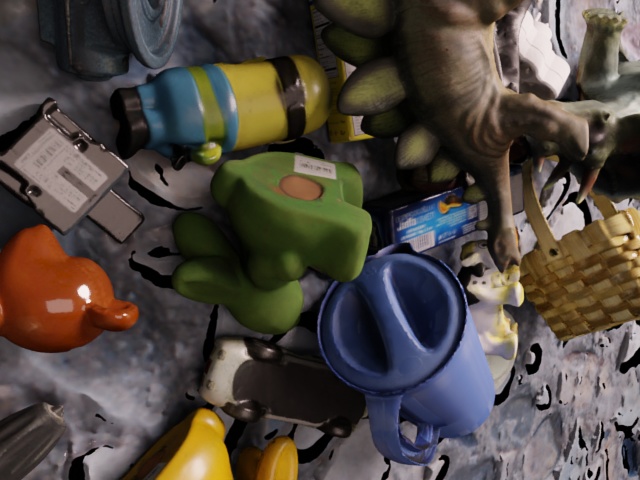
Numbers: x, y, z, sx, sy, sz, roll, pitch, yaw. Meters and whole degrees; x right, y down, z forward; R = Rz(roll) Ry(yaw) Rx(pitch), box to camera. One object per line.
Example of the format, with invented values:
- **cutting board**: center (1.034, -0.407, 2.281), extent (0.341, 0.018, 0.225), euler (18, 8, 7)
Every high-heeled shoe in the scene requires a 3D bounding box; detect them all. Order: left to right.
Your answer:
- **high-heeled shoe**: center (0.197, -0.218, 0.529), extent (0.086, 0.145, 0.248), euler (22, 110, -47)

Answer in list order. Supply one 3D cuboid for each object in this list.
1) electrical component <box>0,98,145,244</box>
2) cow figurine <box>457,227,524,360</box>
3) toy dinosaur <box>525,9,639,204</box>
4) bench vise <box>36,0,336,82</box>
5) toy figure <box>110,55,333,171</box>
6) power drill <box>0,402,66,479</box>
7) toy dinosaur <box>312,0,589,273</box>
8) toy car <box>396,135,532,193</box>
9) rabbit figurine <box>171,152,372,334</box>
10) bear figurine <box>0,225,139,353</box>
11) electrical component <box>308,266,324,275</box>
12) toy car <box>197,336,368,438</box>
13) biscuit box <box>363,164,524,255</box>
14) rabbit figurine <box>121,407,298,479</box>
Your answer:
- **electrical component**: center (-0.187, -0.041, 0.414), extent (0.075, 0.048, 0.119), euler (-47, 118, -15)
- **cow figurine**: center (0.193, 0.058, 0.645), extent (0.068, 0.098, 0.167), euler (-40, 129, -64)
- **toy dinosaur**: center (0.350, -0.166, 0.629), extent (0.405, 0.131, 0.192), euler (-36, 136, -51)
- **bench vise**: center (-0.103, -0.215, 0.364), extent (0.241, 0.129, 0.223), euler (8, 105, 0)
- **toy figure**: center (-0.074, -0.107, 0.444), extent (0.180, 0.089, 0.082), euler (-15, 115, -31)
- **power drill**: center (-0.317, 0.161, 0.341), extent (0.232, 0.086, 0.207), euler (-46, 141, -11)
- **toy dinosaur**: center (0.095, -0.190, 0.427), extent (0.199, 0.105, 0.470), euler (-13, 104, 6)
- **toy car**: center (0.171, -0.094, 0.583), extent (0.202, 0.089, 0.053), euler (-25, 107, -36)
- **rabbit figurine**: center (-0.047, 0.021, 0.465), extent (0.159, 0.121, 0.170), euler (5, 127, -17)
- **bear figurine**: center (-0.234, 0.025, 0.356), extent (0.196, 0.120, 0.131), euler (-11, 101, -31)
- **electrical component**: center (-0.001, -0.002, 0.549), extent (0.094, 0.021, 0.063), euler (31, 83, -31)
- **toy car**: center (-0.025, 0.149, 0.545), extent (0.201, 0.056, 0.073), euler (23, 81, -34)
- **biscuit box**: center (0.139, -0.035, 0.604), extent (0.203, 0.063, 0.059), euler (-19, 109, -27)
- **rabbit figurine**: center (-0.089, 0.249, 0.485), extent (0.173, 0.122, 0.162), euler (49, 44, -4)
